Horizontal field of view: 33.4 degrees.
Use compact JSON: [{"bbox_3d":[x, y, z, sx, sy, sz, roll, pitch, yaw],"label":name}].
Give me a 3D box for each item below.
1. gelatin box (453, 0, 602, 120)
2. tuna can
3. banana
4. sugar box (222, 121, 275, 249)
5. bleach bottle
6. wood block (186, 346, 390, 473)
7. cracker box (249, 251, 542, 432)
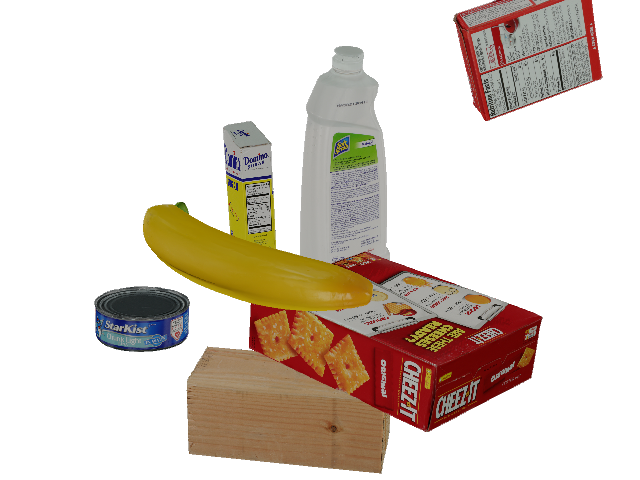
[{"bbox_3d":[0.141,-0.131,0.724,0.089,0.073,0.030,-20,37,2],"label":"gelatin box"},{"bbox_3d":[-0.162,0.071,0.973,0.086,0.034,0.086,3,16,-1],"label":"tuna can"},{"bbox_3d":[-0.057,0.008,0.694,0.069,0.037,0.198,-27,37,-37],"label":"banana"},{"bbox_3d":[-0.088,-0.049,1.319,0.048,0.176,0.093,-11,25,-15],"label":"sugar box"},{"bbox_3d":[0.030,-0.083,1.129,0.102,0.251,0.068,-15,35,-28],"label":"bleach bottle"},{"bbox_3d":[-0.031,0.179,1.139,0.206,0.091,0.090,4,20,8],"label":"wood block"},{"bbox_3d":[0.065,0.086,0.975,0.214,0.072,0.163,21,25,39],"label":"cracker box"}]
